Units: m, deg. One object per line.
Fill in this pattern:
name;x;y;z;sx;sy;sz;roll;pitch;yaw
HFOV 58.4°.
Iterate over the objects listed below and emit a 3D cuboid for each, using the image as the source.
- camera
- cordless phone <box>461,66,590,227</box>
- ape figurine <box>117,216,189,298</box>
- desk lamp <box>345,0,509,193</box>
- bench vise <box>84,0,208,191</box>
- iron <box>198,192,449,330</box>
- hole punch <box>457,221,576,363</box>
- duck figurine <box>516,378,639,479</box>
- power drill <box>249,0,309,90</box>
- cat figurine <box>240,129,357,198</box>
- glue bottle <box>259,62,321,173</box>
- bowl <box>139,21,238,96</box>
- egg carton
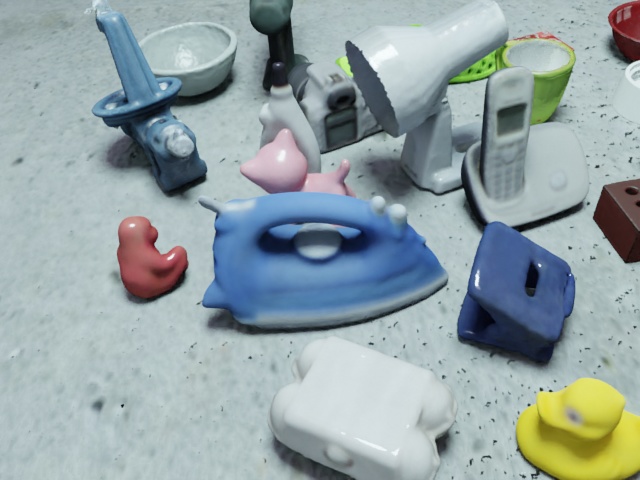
camera;0.019;-0.212;0.815;0.143;0.101;0.136;-23;48;-16
cordless phone;0.235;-0.110;0.635;0.148;0.185;0.094;-19;47;-12
ape figurine;-0.190;0.012;0.624;0.077;0.092;0.076;23;52;25
desk lamp;0.137;-0.168;0.682;0.203;0.214;0.117;-19;47;-13
bench vise;-0.214;-0.188;0.731;0.206;0.220;0.122;26;53;27
iron;0.005;0.002;0.579;0.258;0.142;0.118;-4;46;2
hole punch;0.193;0.046;0.554;0.101;0.091;0.109;14;49;18
duck figurine;0.217;0.145;0.458;0.104;0.086;0.077;4;46;9
power drill;-0.063;-0.349;0.881;0.075;0.209;0.229;-3;46;3
cat figurine;-0.023;-0.074;0.673;0.127;0.118;0.067;3;46;8
glue bottle;-0.042;-0.137;0.697;0.078;0.173;0.037;1;46;7
bowl;-0.209;-0.281;0.923;0.167;0.075;0.167;-3;46;3
egg carton;0.035;0.147;0.486;0.150;0.069;0.107;16;50;20
